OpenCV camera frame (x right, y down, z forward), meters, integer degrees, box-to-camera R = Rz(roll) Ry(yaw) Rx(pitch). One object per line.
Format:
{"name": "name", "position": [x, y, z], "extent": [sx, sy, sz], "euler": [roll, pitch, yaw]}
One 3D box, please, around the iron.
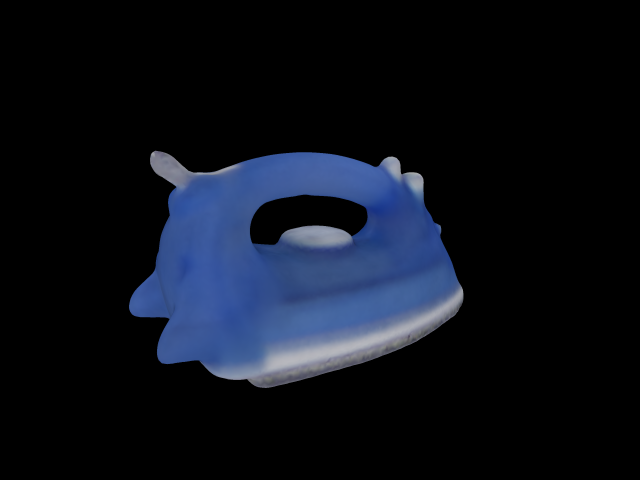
{"name": "iron", "position": [0.004, 0.001, 0.400], "extent": [0.259, 0.141, 0.118], "euler": [-9, 19, -29]}
